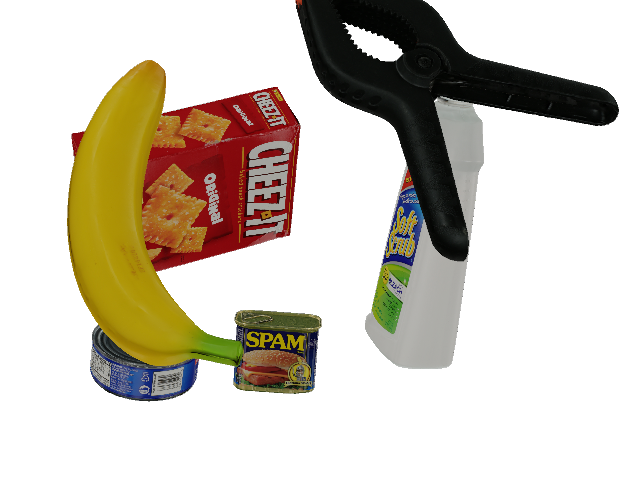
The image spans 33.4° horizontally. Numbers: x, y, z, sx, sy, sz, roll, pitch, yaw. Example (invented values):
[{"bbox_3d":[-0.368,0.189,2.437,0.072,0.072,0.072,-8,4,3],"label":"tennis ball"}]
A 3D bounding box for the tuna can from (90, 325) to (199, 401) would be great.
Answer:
[{"bbox_3d":[-0.138,0.091,0.842,0.086,0.034,0.086,8,22,-3],"label":"tuna can"}]

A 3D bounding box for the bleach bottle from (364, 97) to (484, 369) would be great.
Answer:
[{"bbox_3d":[0.097,-0.019,0.939,0.068,0.251,0.103,2,19,-17],"label":"bleach bottle"}]

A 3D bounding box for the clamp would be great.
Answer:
[{"bbox_3d":[0.058,-0.090,0.649,0.210,0.164,0.036,36,-31,12],"label":"clamp"}]

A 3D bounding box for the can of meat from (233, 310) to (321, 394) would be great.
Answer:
[{"bbox_3d":[-0.052,0.132,1.258,0.102,0.084,0.057,4,13,0],"label":"can of meat"}]

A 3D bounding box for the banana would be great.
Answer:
[{"bbox_3d":[-0.095,-0.011,0.543,0.069,0.198,0.037,-11,-32,-13],"label":"banana"}]

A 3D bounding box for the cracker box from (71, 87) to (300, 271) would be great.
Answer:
[{"bbox_3d":[-0.132,-0.052,1.073,0.213,0.072,0.164,-15,-39,-19],"label":"cracker box"}]
